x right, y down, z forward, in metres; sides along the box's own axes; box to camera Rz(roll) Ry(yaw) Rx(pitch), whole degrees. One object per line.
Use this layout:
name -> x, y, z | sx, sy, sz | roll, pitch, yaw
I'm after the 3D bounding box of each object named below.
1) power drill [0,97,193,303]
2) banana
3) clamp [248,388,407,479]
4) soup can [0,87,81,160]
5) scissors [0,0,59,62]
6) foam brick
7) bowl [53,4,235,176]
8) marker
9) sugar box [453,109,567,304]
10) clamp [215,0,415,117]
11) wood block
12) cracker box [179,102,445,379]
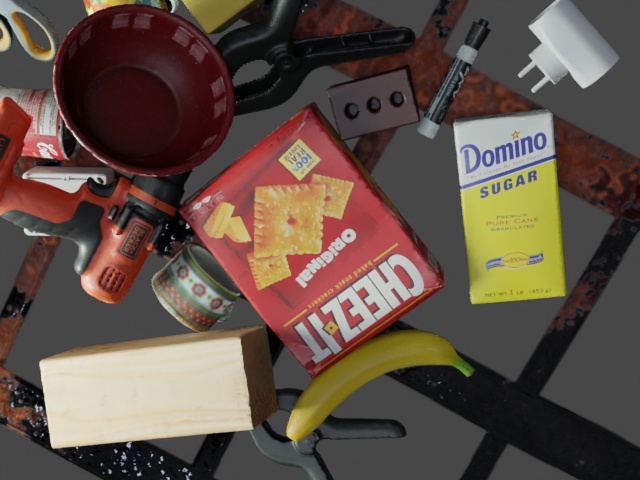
power drill -> -0.221, -0.056, 0.982 | 0.187, 0.057, 0.184 | 28, 89, -18
banana -> 0.051, 0.134, 1.055 | 0.198, 0.037, 0.069 | -20, 77, -1
clamp -> -0.010, 0.213, 1.087 | 0.171, 0.039, 0.120 | 21, 87, 6
soup can -> -0.287, -0.116, 1.034 | 0.102, 0.068, 0.068 | 6, 102, 5
scissors -> -0.314, -0.237, 0.980 | 0.096, 0.016, 0.201 | -3, 143, 24
foam brick -> 0.052, -0.129, 1.006 | 0.078, 0.051, 0.053 | -14, 100, 8
bowl -> -0.160, -0.125, 0.948 | 0.161, 0.055, 0.162 | 7, 72, -22
marker -> 0.127, -0.153, 1.010 | 0.020, 0.020, 0.121 | 27, 103, -1
sugar box -> 0.181, -0.032, 1.016 | 0.093, 0.048, 0.176 | -6, 102, 7
clamp -> -0.025, -0.174, 0.992 | 0.210, 0.036, 0.164 | -38, 133, 26
wood block -> -0.156, 0.143, 1.047 | 0.206, 0.090, 0.090 | -8, 92, 14
cracker box -> -0.007, 0.001, 1.029 | 0.164, 0.072, 0.213 | -36, 97, 12
